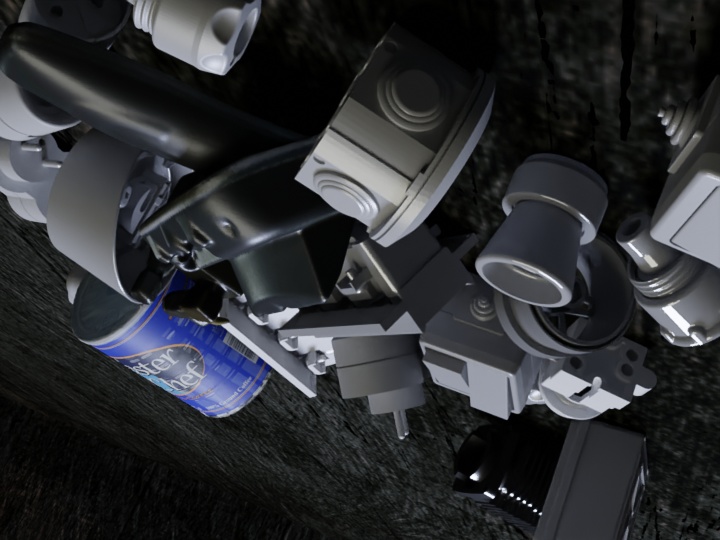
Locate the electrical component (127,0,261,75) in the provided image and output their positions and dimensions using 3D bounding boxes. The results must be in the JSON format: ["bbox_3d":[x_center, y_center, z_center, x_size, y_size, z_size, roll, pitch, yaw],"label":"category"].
[{"bbox_3d":[-0.075,-0.111,0.444,0.062,0.043,0.043,26,162,2],"label":"electrical component"}]

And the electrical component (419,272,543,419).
[{"bbox_3d":[0.075,0.044,0.649,0.062,0.061,0.096,19,161,18],"label":"electrical component"}]

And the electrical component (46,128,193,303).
[{"bbox_3d":[-0.136,-0.038,0.638,0.064,0.099,0.099,26,163,17],"label":"electrical component"}]

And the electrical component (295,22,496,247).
[{"bbox_3d":[0.014,-0.054,0.430,0.051,0.080,0.080,32,161,-7],"label":"electrical component"}]

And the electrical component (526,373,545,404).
[{"bbox_3d":[0.113,0.074,0.725,0.035,0.035,0.061,28,163,-10],"label":"electrical component"}]

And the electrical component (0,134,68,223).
[{"bbox_3d":[-0.228,-0.078,0.719,0.074,0.052,0.138,9,156,41],"label":"electrical component"}]

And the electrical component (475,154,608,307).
[{"bbox_3d":[0.082,-0.018,0.478,0.045,0.055,0.045,23,162,8],"label":"electrical component"}]

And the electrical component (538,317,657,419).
[{"bbox_3d":[0.136,0.062,0.646,0.066,0.048,0.055,25,155,-1],"label":"electrical component"}]

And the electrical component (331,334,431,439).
[{"bbox_3d":[0.022,0.073,0.706,0.052,0.073,0.138,-12,177,10],"label":"electrical component"}]

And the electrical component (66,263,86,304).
[{"bbox_3d":[-0.224,0.017,0.975,0.059,0.053,0.095,20,161,14],"label":"electrical component"}]

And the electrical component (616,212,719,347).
[{"bbox_3d":[0.139,0.000,0.474,0.062,0.048,0.048,41,157,-22],"label":"electrical component"}]

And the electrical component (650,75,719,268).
[{"bbox_3d":[0.143,-0.028,0.362,0.096,0.061,0.061,24,162,6],"label":"electrical component"}]

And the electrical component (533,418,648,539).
[{"bbox_3d":[0.178,0.181,0.818,0.056,0.108,0.108,14,159,22],"label":"electrical component"}]

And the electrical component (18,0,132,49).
[{"bbox_3d":[-0.139,-0.116,0.511,0.043,0.043,0.081,31,161,-18],"label":"electrical component"}]

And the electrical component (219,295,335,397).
[{"bbox_3d":[-0.050,0.026,0.747,0.063,0.078,0.121,-17,144,20],"label":"electrical component"}]

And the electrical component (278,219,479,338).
[{"bbox_3d":[0.000,0.000,0.618,0.063,0.079,0.121,55,153,-15],"label":"electrical component"}]

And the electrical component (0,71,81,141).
[{"bbox_3d":[-0.178,-0.101,0.591,0.047,0.055,0.055,0,150,45],"label":"electrical component"}]
